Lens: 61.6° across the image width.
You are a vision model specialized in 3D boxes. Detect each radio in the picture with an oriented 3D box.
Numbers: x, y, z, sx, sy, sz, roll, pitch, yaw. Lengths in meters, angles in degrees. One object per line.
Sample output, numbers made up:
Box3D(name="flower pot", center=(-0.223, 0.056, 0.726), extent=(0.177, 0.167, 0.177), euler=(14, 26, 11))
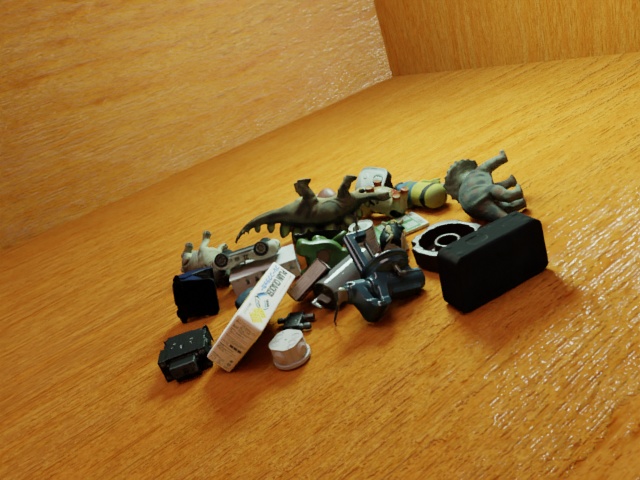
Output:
Box3D(name="radio", center=(0.355, 0.041, 1.108), extent=(0.230, 0.131, 0.073), euler=(-26, 26, -16))

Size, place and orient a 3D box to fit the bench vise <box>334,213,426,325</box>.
Box3D(name="bench vise", center=(0.109, 0.064, 1.207), extent=(0.224, 0.128, 0.241), euler=(-17, 56, -14))

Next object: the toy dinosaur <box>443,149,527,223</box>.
Box3D(name="toy dinosaur", center=(0.437, -0.119, 1.438), extent=(0.192, 0.131, 0.405), euler=(-24, 24, 21))

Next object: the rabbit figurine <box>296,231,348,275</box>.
Box3D(name="rabbit figurine", center=(0.008, 0.031, 1.427), extent=(0.159, 0.121, 0.170), euler=(-22, 8, -6))

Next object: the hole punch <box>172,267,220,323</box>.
Box3D(name="hole punch", center=(-0.328, 0.138, 1.429), extent=(0.116, 0.142, 0.092), euler=(-6, 24, -5))

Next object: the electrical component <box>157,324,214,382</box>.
Box3D(name="electrical component", center=(-0.302, 0.260, 1.219), extent=(0.115, 0.058, 0.134), euler=(-22, 23, -2))

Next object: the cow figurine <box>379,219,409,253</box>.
Box3D(name="cow figurine", center=(0.188, -0.010, 1.394), extent=(0.068, 0.098, 0.167), euler=(-14, 27, 16))

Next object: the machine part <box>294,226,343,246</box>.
Box3D(name="machine part", center=(-0.003, -0.005, 1.505), extent=(0.139, 0.084, 0.039), euler=(-9, 58, -5))

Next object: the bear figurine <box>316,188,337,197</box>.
Box3D(name="bear figurine", center=(-0.010, -0.066, 1.686), extent=(0.196, 0.131, 0.120), euler=(-46, 39, -5))

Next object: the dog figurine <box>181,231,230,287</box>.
Box3D(name="dog figurine", center=(-0.344, 0.090, 1.604), extent=(0.172, 0.121, 0.191), euler=(-47, 36, 19))

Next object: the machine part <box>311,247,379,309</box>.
Box3D(name="machine part", center=(0.063, 0.090, 1.294), extent=(0.079, 0.079, 0.243), euler=(6, 34, 45))

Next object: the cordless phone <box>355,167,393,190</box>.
Box3D(name="cordless phone", center=(0.144, -0.167, 1.806), extent=(0.184, 0.088, 0.147), euler=(-35, 28, -24))

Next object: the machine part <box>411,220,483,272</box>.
Box3D(name="machine part", center=(0.312, 0.015, 1.299), extent=(0.179, 0.056, 0.179), euler=(-16, 24, 7))

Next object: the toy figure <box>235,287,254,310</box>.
Box3D(name="toy figure", center=(-0.148, 0.134, 1.380), extent=(0.154, 0.057, 0.064), euler=(-35, 5, -27))

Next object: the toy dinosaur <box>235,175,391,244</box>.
Box3D(name="toy dinosaur", center=(-0.026, -0.082, 1.572), extent=(0.472, 0.198, 0.105), euler=(-7, -1, 8))

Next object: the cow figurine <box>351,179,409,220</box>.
Box3D(name="cow figurine", center=(0.175, -0.114, 1.636), extent=(0.195, 0.127, 0.085), euler=(17, 39, 33))

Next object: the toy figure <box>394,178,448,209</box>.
Box3D(name="toy figure", center=(0.300, -0.135, 1.615), extent=(0.180, 0.082, 0.089), euler=(11, 48, 43))

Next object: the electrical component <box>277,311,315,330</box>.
Box3D(name="electrical component", center=(-0.059, 0.190, 1.232), extent=(0.094, 0.021, 0.063), euler=(-10, 25, 20))

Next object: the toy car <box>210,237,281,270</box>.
Box3D(name="toy car", center=(-0.206, 0.040, 1.474), extent=(0.202, 0.056, 0.073), euler=(-17, 7, 8))
